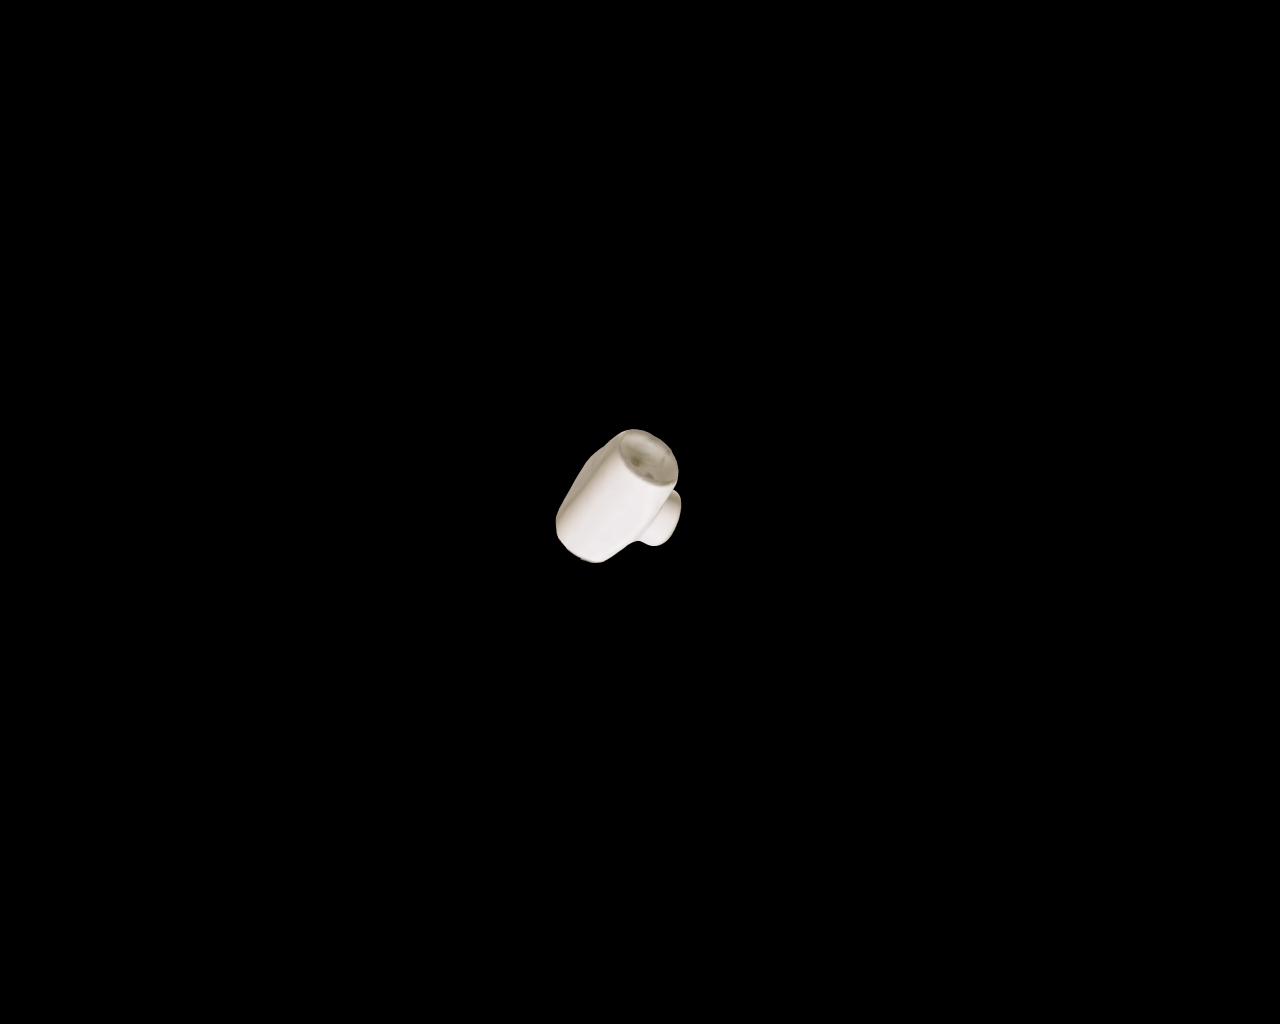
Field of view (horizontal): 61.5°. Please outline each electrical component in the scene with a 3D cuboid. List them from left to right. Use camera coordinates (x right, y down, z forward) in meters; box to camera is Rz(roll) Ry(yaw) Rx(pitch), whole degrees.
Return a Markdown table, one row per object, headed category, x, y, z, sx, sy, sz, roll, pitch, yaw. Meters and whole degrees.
| category | x | y | z | sx | sy | sz | roll | pitch | yaw |
| --- | --- | --- | --- | --- | --- | --- | --- | --- | --- |
| electrical component | 0.001 | -0.003 | 0.650 | 0.079 | 0.044 | 0.077 | 24 | -50 | -22 |
